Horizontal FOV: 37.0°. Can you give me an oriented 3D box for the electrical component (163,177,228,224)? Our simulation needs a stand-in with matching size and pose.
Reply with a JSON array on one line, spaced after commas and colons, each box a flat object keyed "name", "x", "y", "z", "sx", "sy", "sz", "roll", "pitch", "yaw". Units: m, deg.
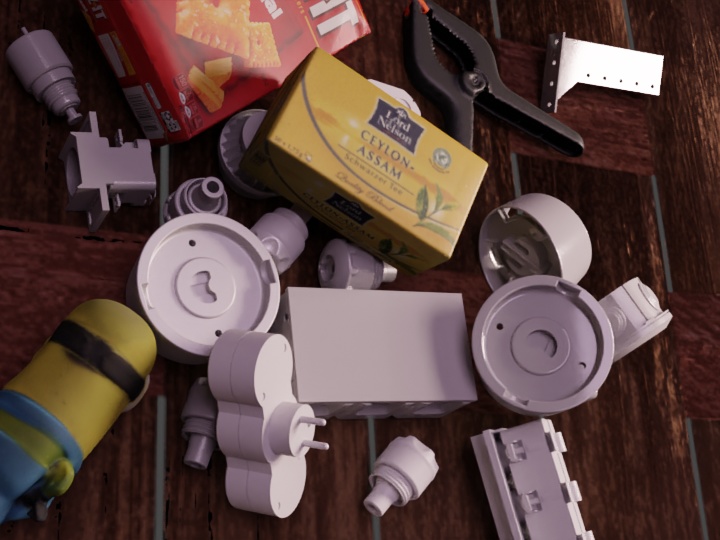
[{"name": "electrical component", "x": -0.122, "y": -0.051, "z": 0.825, "sx": 0.048, "sy": 0.062, "sz": 0.048, "roll": 10, "pitch": 66, "yaw": -22}]

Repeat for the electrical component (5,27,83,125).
[{"name": "electrical component", "x": -0.237, "y": -0.146, "z": 0.821, "sx": 0.040, "sy": 0.040, "sz": 0.078, "roll": -30, "pitch": 84, "yaw": -32}]

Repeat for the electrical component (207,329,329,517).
[{"name": "electrical component", "x": -0.056, "y": 0.109, "z": 0.746, "sx": 0.052, "sy": 0.074, "sz": 0.138, "roll": -41, "pitch": 131, "yaw": -56}]

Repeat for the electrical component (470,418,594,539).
[{"name": "electrical component", "x": 0.139, "y": 0.182, "z": 0.847, "sx": 0.079, "sy": 0.063, "sz": 0.121, "roll": 24, "pitch": 48, "yaw": -67}]

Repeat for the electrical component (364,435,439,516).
[{"name": "electrical component", "x": 0.028, "y": 0.160, "z": 0.822, "sx": 0.043, "sy": 0.043, "sz": 0.062, "roll": 46, "pitch": 59, "yaw": -2}]

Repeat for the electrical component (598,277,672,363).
[{"name": "electrical component", "x": 0.229, "y": 0.047, "z": 0.947, "sx": 0.080, "sy": 0.080, "sz": 0.051, "roll": -27, "pitch": 77, "yaw": -32}]

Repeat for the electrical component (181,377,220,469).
[{"name": "electrical component", "x": -0.109, "y": 0.112, "z": 0.775, "sx": 0.043, "sy": 0.043, "sz": 0.062, "roll": 25, "pitch": 62, "yaw": -15}]

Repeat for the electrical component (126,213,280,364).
[{"name": "electrical component", "x": -0.121, "y": 0.018, "z": 0.796, "sx": 0.108, "sy": 0.060, "sz": 0.108, "roll": 9, "pitch": 69, "yaw": -25}]

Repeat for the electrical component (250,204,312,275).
[{"name": "electrical component", "x": -0.062, "y": -0.029, "z": 0.857, "sx": 0.043, "sy": 0.043, "sz": 0.062, "roll": 42, "pitch": 56, "yaw": -5}]

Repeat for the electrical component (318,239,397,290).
[{"name": "electrical component", "x": 0.000, "y": 0.000, "z": 0.875, "sx": 0.062, "sy": 0.048, "sz": 0.048, "roll": 4, "pitch": 68, "yaw": -32}]

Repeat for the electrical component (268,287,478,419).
[{"name": "electrical component", "x": 0.006, "y": 0.067, "z": 0.839, "sx": 0.150, "sy": 0.062, "sz": 0.089, "roll": 3, "pitch": 68, "yaw": -25}]

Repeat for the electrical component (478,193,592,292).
[{"name": "electrical component", "x": 0.147, "y": -0.014, "z": 0.921, "sx": 0.064, "sy": 0.099, "sz": 0.099, "roll": -34, "pitch": 87, "yaw": -39}]

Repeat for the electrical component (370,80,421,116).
[{"name": "electrical component", "x": 0.011, "y": -0.119, "z": 0.925, "sx": 0.080, "sy": 0.051, "sz": 0.080, "roll": 10, "pitch": 66, "yaw": -22}]

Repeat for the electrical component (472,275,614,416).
[{"name": "electrical component", "x": 0.141, "y": 0.064, "z": 0.849, "sx": 0.108, "sy": 0.060, "sz": 0.108, "roll": -1, "pitch": 73, "yaw": 3}]

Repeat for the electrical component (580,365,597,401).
[{"name": "electrical component", "x": 0.164, "y": 0.076, "z": 0.916, "sx": 0.057, "sy": 0.058, "sz": 0.078, "roll": -2, "pitch": 70, "yaw": -30}]

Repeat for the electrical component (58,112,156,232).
[{"name": "electrical component", "x": -0.190, "y": -0.074, "z": 0.813, "sx": 0.064, "sy": 0.042, "sz": 0.081, "roll": -2, "pitch": 71, "yaw": -28}]
